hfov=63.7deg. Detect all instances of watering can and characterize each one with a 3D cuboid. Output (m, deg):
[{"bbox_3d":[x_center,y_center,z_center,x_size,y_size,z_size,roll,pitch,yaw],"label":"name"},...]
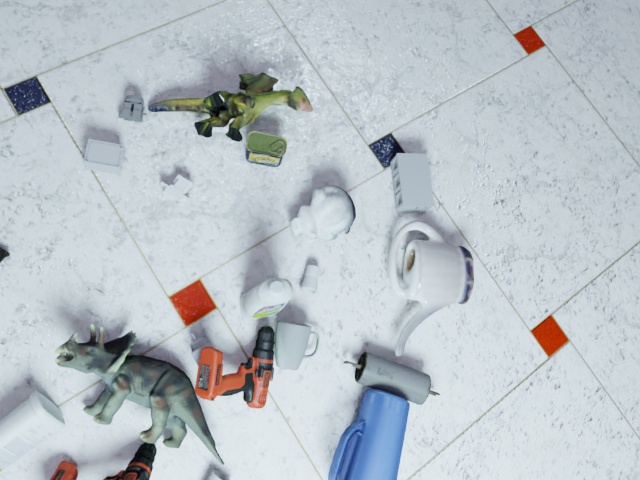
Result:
[{"bbox_3d":[0.278,0.121,1.299,0.224,0.102,0.353,7,71,-11],"label":"watering can"}]

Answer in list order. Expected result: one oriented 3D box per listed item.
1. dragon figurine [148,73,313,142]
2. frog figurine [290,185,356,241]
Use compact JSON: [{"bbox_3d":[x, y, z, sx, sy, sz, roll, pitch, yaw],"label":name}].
[{"bbox_3d":[-0.218,-0.370,1.340,0.411,0.119,0.248,14,41,18],"label":"dragon figurine"},{"bbox_3d":[0.004,-0.065,1.294,0.160,0.122,0.137,-10,96,-26],"label":"frog figurine"}]
